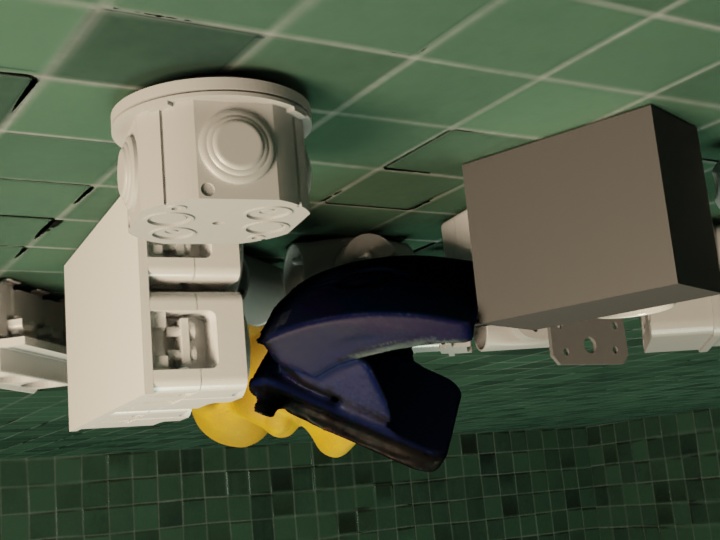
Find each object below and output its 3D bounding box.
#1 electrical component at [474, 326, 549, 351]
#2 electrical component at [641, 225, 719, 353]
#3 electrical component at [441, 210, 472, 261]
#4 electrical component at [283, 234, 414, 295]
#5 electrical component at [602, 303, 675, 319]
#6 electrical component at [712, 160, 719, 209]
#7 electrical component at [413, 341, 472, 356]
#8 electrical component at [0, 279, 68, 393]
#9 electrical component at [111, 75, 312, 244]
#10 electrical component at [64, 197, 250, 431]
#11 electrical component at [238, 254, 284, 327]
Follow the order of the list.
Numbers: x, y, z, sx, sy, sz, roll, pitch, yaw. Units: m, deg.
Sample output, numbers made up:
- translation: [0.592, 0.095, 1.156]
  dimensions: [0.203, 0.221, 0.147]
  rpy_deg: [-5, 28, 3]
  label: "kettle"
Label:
- translation: [0.147, 0.045, 0.949]
  dimensions: [0.077, 0.043, 0.079]
  rpy_deg: [-3, 168, -11]
  label: "electrical component"
- translation: [0.229, 0.015, 0.759]
  dimensions: [0.057, 0.078, 0.113]
  rpy_deg: [-5, 168, 11]
  label: "electrical component"
- translation: [0.081, -0.006, 0.671]
  dimensions: [0.066, 0.047, 0.077]
  rpy_deg: [0, 167, -23]
  label: "electrical component"
- translation: [0.000, 0.000, 0.674]
  dimensions: [0.077, 0.043, 0.079]
  rpy_deg: [0, 167, -22]
  label: "electrical component"
- translation: [0.150, -0.020, 0.565]
  dimensions: [0.044, 0.077, 0.079]
  rpy_deg: [1, 166, -26]
  label: "electrical component"
- translation: [0.210, -0.049, 0.535]
  dimensions: [0.043, 0.043, 0.062]
  rpy_deg: [0, 166, -21]
  label: "electrical component"
- translation: [0.066, 0.052, 0.949]
  dimensions: [0.064, 0.042, 0.081]
  rpy_deg: [-5, 168, 6]
  label: "electrical component"
- translation: [-0.240, 0.048, 0.750]
  dimensions: [0.079, 0.063, 0.121]
  rpy_deg: [-7, 168, 11]
  label: "electrical component"
- translation: [-0.058, -0.043, 0.431]
  dimensions: [0.080, 0.051, 0.080]
  rpy_deg: [-5, 168, -1]
  label: "electrical component"
- translation: [-0.118, 0.028, 0.606]
  dimensions: [0.060, 0.105, 0.186]
  rpy_deg: [1, 167, -26]
  label: "electrical component"
- translation: [-0.073, 0.014, 0.707]
  dimensions: [0.043, 0.043, 0.081]
  rpy_deg: [-10, 167, 20]
  label: "electrical component"
